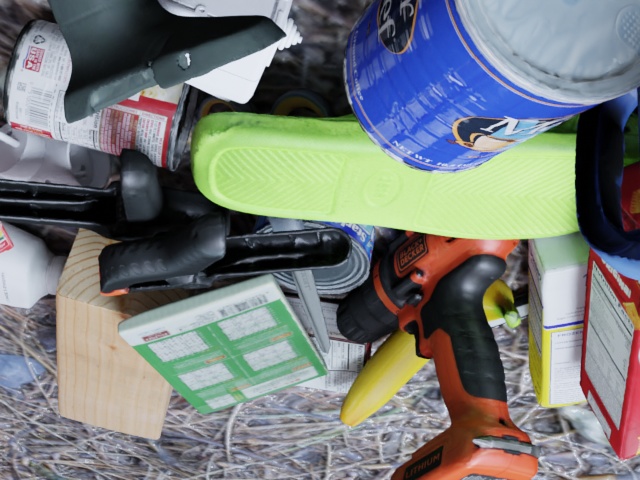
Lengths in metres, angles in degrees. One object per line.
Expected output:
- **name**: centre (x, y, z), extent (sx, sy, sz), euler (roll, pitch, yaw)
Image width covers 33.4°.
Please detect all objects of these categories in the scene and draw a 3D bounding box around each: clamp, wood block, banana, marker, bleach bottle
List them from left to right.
- **bleach bottle**: centre (-0.314, 0.017, 0.843), extent (0.251, 0.068, 0.103), euler (8, 142, 3)
- **clamp**: centre (-0.131, -0.019, 0.679), extent (0.165, 0.036, 0.209), euler (-2, 171, 23)
- **wood block**: centre (-0.151, 0.068, 0.837), extent (0.090, 0.090, 0.206), euler (15, 146, -3)
- **clamp**: centre (-0.068, 0.011, 0.652), extent (0.120, 0.039, 0.172), euler (11, 166, -40)
- **banana**: centre (0.079, 0.073, 0.785), extent (0.037, 0.069, 0.198), euler (41, 133, -6)
- **marker**: centre (0.125, 0.058, 0.796), extent (0.020, 0.020, 0.121), euler (35, 139, -29)

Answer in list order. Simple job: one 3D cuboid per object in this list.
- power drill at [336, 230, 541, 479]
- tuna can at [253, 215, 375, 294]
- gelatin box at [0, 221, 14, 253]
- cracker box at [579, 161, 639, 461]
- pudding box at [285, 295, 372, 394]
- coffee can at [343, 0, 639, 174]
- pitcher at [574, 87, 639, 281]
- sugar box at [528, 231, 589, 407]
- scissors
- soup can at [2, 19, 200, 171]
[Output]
- **power drill**: centre (0.071, 0.082, 0.703), extent (0.057, 0.187, 0.185), euler (12, 146, -27)
- **tuna can**: centre (-0.005, 0.001, 0.744), extent (0.086, 0.033, 0.086), euler (9, 145, 6)
- **gelatin box**: centre (-0.252, -0.037, 0.735), extent (0.089, 0.030, 0.073), euler (45, 159, 32)
- **cracker box**: centre (0.239, 0.026, 0.616), extent (0.164, 0.072, 0.213), euler (-20, 141, -5)
- **pudding box**: centre (-0.014, 0.083, 0.859), extent (0.113, 0.039, 0.090), euler (7, 144, 5)
- **coffee can**: centre (0.080, -0.094, 0.485), extent (0.102, 0.103, 0.140), euler (22, 166, -13)
- **pitcher**: centre (0.186, -0.036, 0.447), extent (0.145, 0.242, 0.149), euler (10, 139, 9)
- **sugar box**: centre (0.189, 0.047, 0.720), extent (0.093, 0.048, 0.176), euler (-12, 140, 1)
- **scissors**: centre (-0.006, -0.015, 0.685), extent (0.096, 0.016, 0.201), euler (-21, 115, 25)
- **soup can**: centre (-0.127, -0.086, 0.631), extent (0.102, 0.068, 0.069), euler (14, 145, -2)
